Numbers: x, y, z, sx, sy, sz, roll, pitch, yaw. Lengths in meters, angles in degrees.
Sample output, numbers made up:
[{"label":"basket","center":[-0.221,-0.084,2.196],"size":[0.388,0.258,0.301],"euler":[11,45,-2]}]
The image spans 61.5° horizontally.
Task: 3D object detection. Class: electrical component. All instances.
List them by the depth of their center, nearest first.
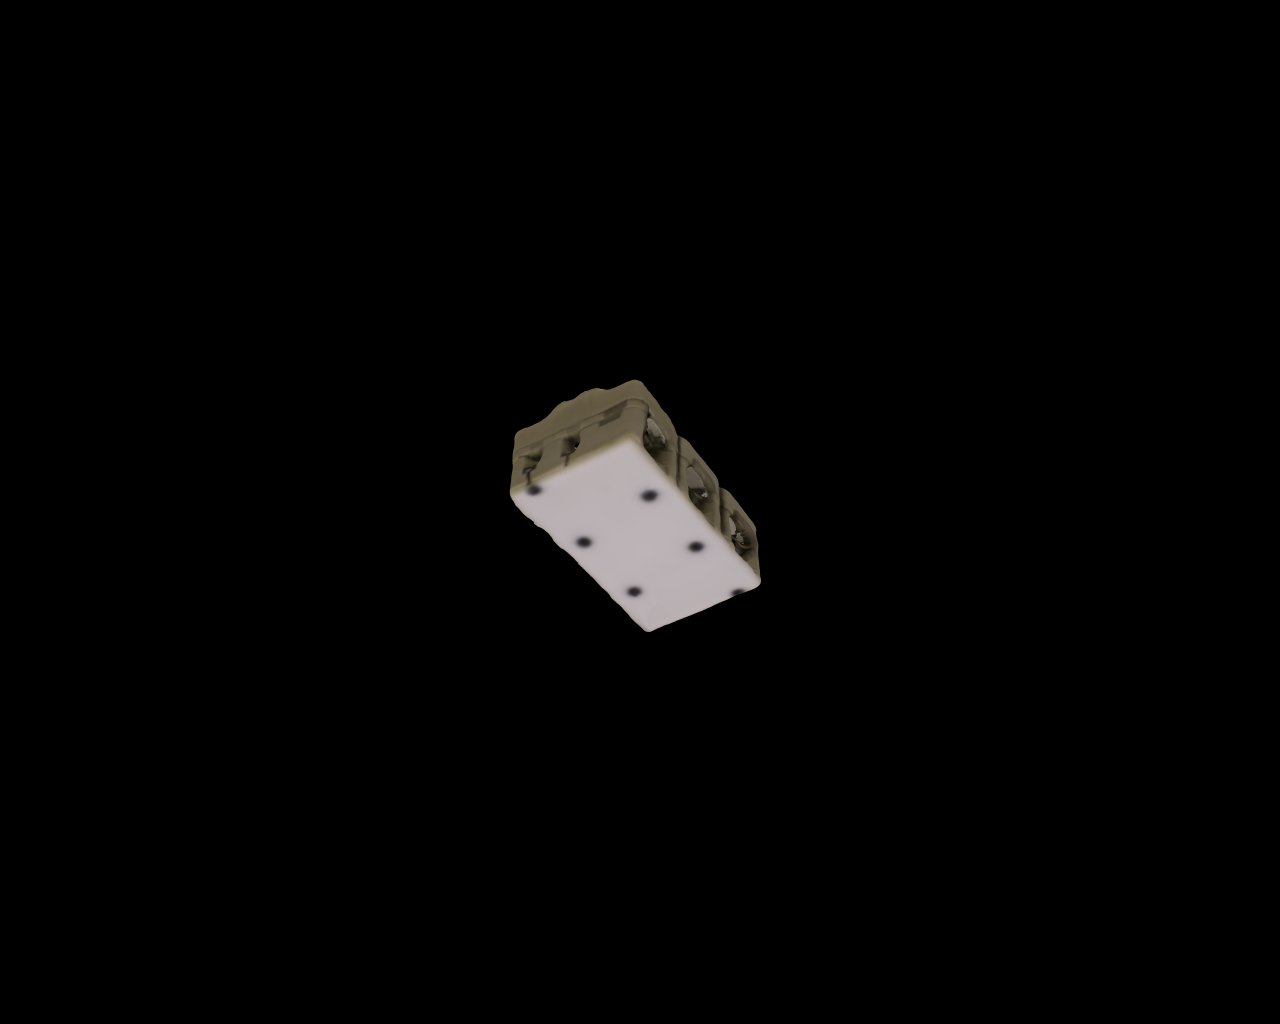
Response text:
[{"label":"electrical component","center":[0.001,-0.003,0.650],"size":[0.089,0.062,0.150],"euler":[-24,-50,22]}]
